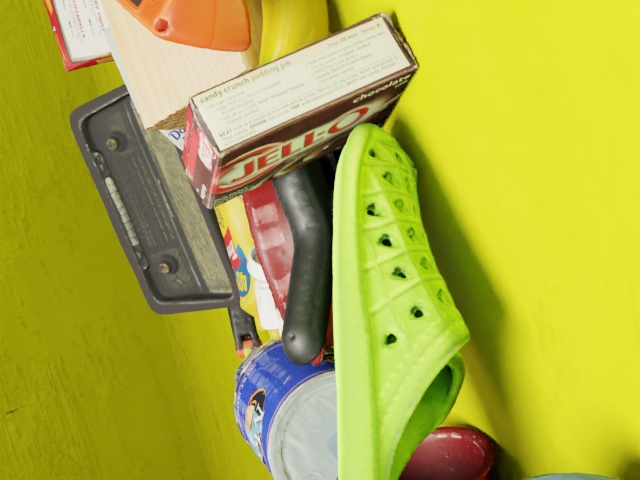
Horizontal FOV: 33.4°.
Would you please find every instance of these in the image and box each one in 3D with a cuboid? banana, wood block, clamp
[{"bbox_3d":[-0.031,-0.169,0.608,0.069,0.037,0.198,10,-118,-56],"label":"banana"},{"bbox_3d":[-0.083,-0.180,0.663,0.091,0.090,0.206,-25,82,36],"label":"wood block"},{"bbox_3d":[0.012,-0.006,0.635,0.120,0.039,0.171,21,-119,-58],"label":"clamp"},{"bbox_3d":[-0.095,0.054,1.183,0.164,0.036,0.210,86,170,-51],"label":"clamp"}]

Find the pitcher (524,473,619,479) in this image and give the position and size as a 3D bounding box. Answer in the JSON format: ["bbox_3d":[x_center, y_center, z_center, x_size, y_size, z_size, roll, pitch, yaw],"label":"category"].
[{"bbox_3d":[0.100,0.211,0.436,0.243,0.149,0.145,90,-168,-45],"label":"pitcher"}]

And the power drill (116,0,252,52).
[{"bbox_3d":[-0.045,-0.190,0.510,0.185,0.057,0.188,46,124,53],"label":"power drill"}]

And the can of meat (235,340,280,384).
[{"bbox_3d":[-0.022,0.131,0.901,0.102,0.057,0.084,38,170,-4],"label":"can of meat"}]

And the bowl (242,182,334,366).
[{"bbox_3d":[-0.005,0.001,0.726,0.162,0.055,0.162,163,90,-77],"label":"bowl"}]

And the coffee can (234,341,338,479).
[{"bbox_3d":[-0.001,0.133,0.781,0.140,0.102,0.103,-163,56,-75],"label":"coffee can"}]

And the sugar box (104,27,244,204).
[{"bbox_3d":[-0.080,-0.090,0.787,0.176,0.048,0.093,46,-167,-53],"label":"sugar box"}]

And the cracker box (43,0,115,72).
[{"bbox_3d":[-0.153,-0.235,0.841,0.214,0.071,0.164,-5,104,51],"label":"cracker box"}]

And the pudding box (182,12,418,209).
[{"bbox_3d":[-0.014,-0.064,0.549,0.039,0.113,0.090,60,165,7],"label":"pudding box"}]

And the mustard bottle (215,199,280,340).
[{"bbox_3d":[-0.057,0.003,0.940,0.096,0.058,0.191,-174,66,-76],"label":"mustard bottle"}]

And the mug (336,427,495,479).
[{"bbox_3d":[0.059,0.165,0.578,0.117,0.093,0.081,-54,-54,-66],"label":"mug"}]
